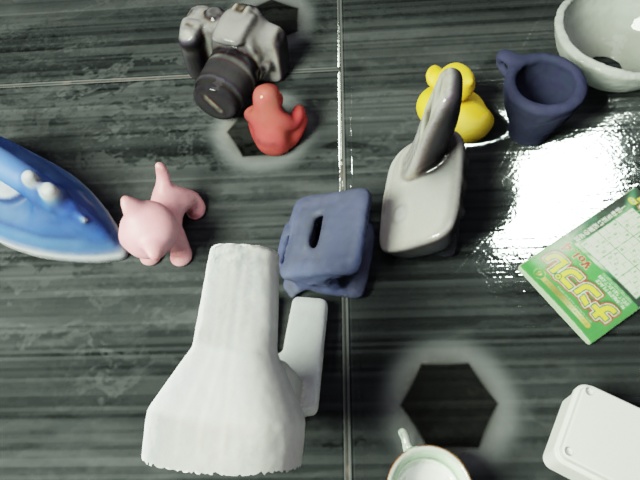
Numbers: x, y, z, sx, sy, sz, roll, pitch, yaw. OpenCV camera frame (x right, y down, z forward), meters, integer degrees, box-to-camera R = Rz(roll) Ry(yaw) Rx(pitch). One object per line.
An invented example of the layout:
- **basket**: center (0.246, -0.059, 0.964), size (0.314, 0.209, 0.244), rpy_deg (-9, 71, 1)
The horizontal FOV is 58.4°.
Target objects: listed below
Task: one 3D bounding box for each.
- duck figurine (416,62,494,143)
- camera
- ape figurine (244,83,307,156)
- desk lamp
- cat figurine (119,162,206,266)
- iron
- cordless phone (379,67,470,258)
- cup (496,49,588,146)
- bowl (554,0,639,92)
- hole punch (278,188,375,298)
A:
- **duck figurine**: center (0.169, -0.175, 0.703), size (0.104, 0.086, 0.077), rpy_deg (39, 71, 22)
- **camera**: center (-0.128, -0.238, 0.753), size (0.143, 0.101, 0.137), rpy_deg (16, 64, 13)
- **ape figurine**: center (-0.059, -0.156, 0.708), size (0.077, 0.092, 0.076), rpy_deg (17, 64, 13)
- **desk lamp**: center (-0.061, 0.107, 0.498), size (0.118, 0.214, 0.203), rpy_deg (3, 62, 6)
- **cat figurine**: center (-0.181, -0.025, 0.633), size (0.067, 0.118, 0.128), rpy_deg (2, 62, 6)
- **iron**: center (-0.344, -0.064, 0.654), size (0.257, 0.141, 0.119), rpy_deg (23, 66, 16)
- **cordless phone**: center (0.113, -0.074, 0.597), size (0.094, 0.185, 0.147), rpy_deg (4, 62, 7)
- **cup**: center (0.249, -0.167, 0.687), size (0.092, 0.095, 0.117), rpy_deg (-35, 65, -13)
- **bowl**: center (0.377, -0.246, 0.731), size (0.167, 0.075, 0.167), rpy_deg (-2, 62, 4)
- **hole punch**: center (0.006, 0.002, 0.618), size (0.101, 0.091, 0.108), rpy_deg (7, 63, 8)
